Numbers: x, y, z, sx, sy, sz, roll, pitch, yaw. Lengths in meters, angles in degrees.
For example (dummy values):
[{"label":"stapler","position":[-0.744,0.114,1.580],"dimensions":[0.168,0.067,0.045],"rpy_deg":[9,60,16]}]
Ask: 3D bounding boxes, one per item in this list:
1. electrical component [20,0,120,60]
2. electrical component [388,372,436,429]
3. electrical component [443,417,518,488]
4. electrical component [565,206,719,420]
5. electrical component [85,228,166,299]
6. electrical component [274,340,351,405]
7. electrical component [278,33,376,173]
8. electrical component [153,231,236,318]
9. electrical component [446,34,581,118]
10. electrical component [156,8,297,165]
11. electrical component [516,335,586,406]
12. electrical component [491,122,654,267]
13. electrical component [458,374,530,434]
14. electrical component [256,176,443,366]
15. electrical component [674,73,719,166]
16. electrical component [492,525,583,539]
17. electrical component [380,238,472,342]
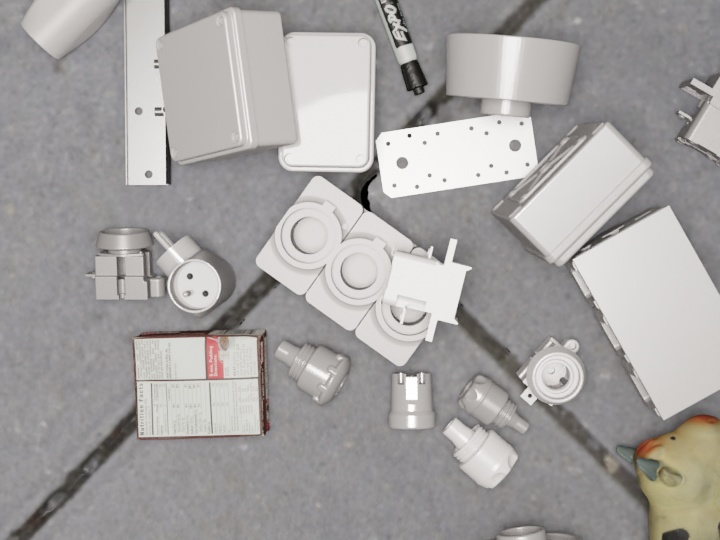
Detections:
[{"label":"electrical component","position":[-0.255,-0.232,0.905],"dimensions":[0.077,0.043,0.079],"rpy_deg":[-44,88,4]},{"label":"electrical component","position":[0.044,0.111,0.913],"dimensions":[0.040,0.040,0.046],"rpy_deg":[-1,87,2]},{"label":"electrical component","position":[0.099,0.152,0.911],"dimensions":[0.062,0.043,0.043],"rpy_deg":[41,94,1]},{"label":"electrical component","position":[0.246,0.033,0.889],"dimensions":[0.089,0.061,0.150],"rpy_deg":[-30,91,3]},{"label":"electrical component","position":[-0.199,-0.006,0.913],"dimensions":[0.066,0.048,0.055],"rpy_deg":[0,101,2]},{"label":"electrical component","position":[-0.042,0.082,0.913],"dimensions":[0.062,0.048,0.048],"rpy_deg":[30,94,7]},{"label":"electrical component","position":[-0.026,-0.137,0.894],"dimensions":[0.078,0.057,0.113],"rpy_deg":[1,93,2]},{"label":"electrical component","position":[-0.143,-0.002,0.895],"dimensions":[0.043,0.077,0.079],"rpy_deg":[-42,90,4]},{"label":"electrical component","position":[0.120,-0.154,0.865],"dimensions":[0.108,0.108,0.060],"rpy_deg":[5,99,2]},{"label":"electrical component","position":[-0.109,-0.146,0.869],"dimensions":[0.056,0.109,0.108],"rpy_deg":[-9,93,-41]},{"label":"electrical component","position":[0.161,0.086,0.898],"dimensions":[0.048,0.055,0.066],"rpy_deg":[41,94,0]},{"label":"electrical component","position":[0.167,-0.063,0.863],"dimensions":[0.056,0.108,0.108],"rpy_deg":[44,94,-5]},{"label":"electrical component","position":[0.116,0.117,0.913],"dimensions":[0.061,0.035,0.035],"rpy_deg":[35,94,-2]},{"label":"electrical component","position":[0.000,0.000,0.897],"dimensions":[0.150,0.061,0.089],"rpy_deg":[36,93,0]},{"label":"electrical component","position":[0.298,-0.123,0.890],"dimensions":[0.081,0.042,0.063],"rpy_deg":[30,97,1]},{"label":"electrical component","position":[0.137,0.245,0.884],"dimensions":[0.108,0.108,0.060],"rpy_deg":[-9,86,3]},{"label":"electrical component","position":[0.051,0.012,0.842],"dimensions":[0.064,0.042,0.081],"rpy_deg":[14,93,3]}]
